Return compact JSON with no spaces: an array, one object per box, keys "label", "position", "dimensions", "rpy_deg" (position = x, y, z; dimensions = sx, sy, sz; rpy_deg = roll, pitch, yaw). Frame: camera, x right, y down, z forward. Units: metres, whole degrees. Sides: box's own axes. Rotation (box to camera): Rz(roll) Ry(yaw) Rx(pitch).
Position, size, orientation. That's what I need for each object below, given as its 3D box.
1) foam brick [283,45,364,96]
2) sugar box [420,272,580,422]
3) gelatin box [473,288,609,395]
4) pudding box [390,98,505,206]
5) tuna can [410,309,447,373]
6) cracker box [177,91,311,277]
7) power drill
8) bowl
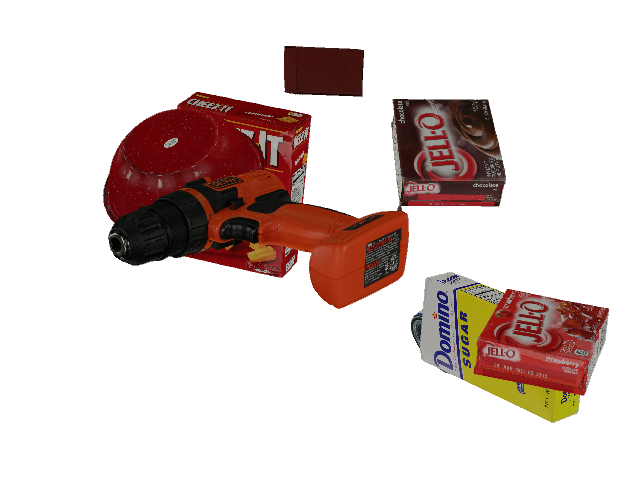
[{"label":"foam brick","position":[0.003,-0.184,1.164],"dimensions":[0.078,0.051,0.053],"rpy_deg":[0,11,-16]},{"label":"sugar box","position":[0.172,0.100,1.037],"dimensions":[0.048,0.093,0.177],"rpy_deg":[-12,21,-40]},{"label":"gelatin box","position":[0.150,0.066,0.719],"dimensions":[0.073,0.030,0.089],"rpy_deg":[11,23,21]},{"label":"pudding box","position":[0.111,-0.079,0.954],"dimensions":[0.090,0.039,0.113],"rpy_deg":[0,44,-3]},{"label":"tuna can","position":[0.147,0.116,1.268],"dimensions":[0.033,0.086,0.086],"rpy_deg":[-34,15,-23]},{"label":"cracker box","position":[-0.107,-0.070,1.395],"dimensions":[0.164,0.214,0.072],"rpy_deg":[13,27,14]},{"label":"power drill","position":[-0.042,-0.004,0.816],"dimensions":[0.188,0.057,0.184],"rpy_deg":[18,26,33]},{"label":"bowl","position":[-0.136,-0.075,1.015],"dimensions":[0.162,0.162,0.055],"rpy_deg":[0,-42,12]}]
